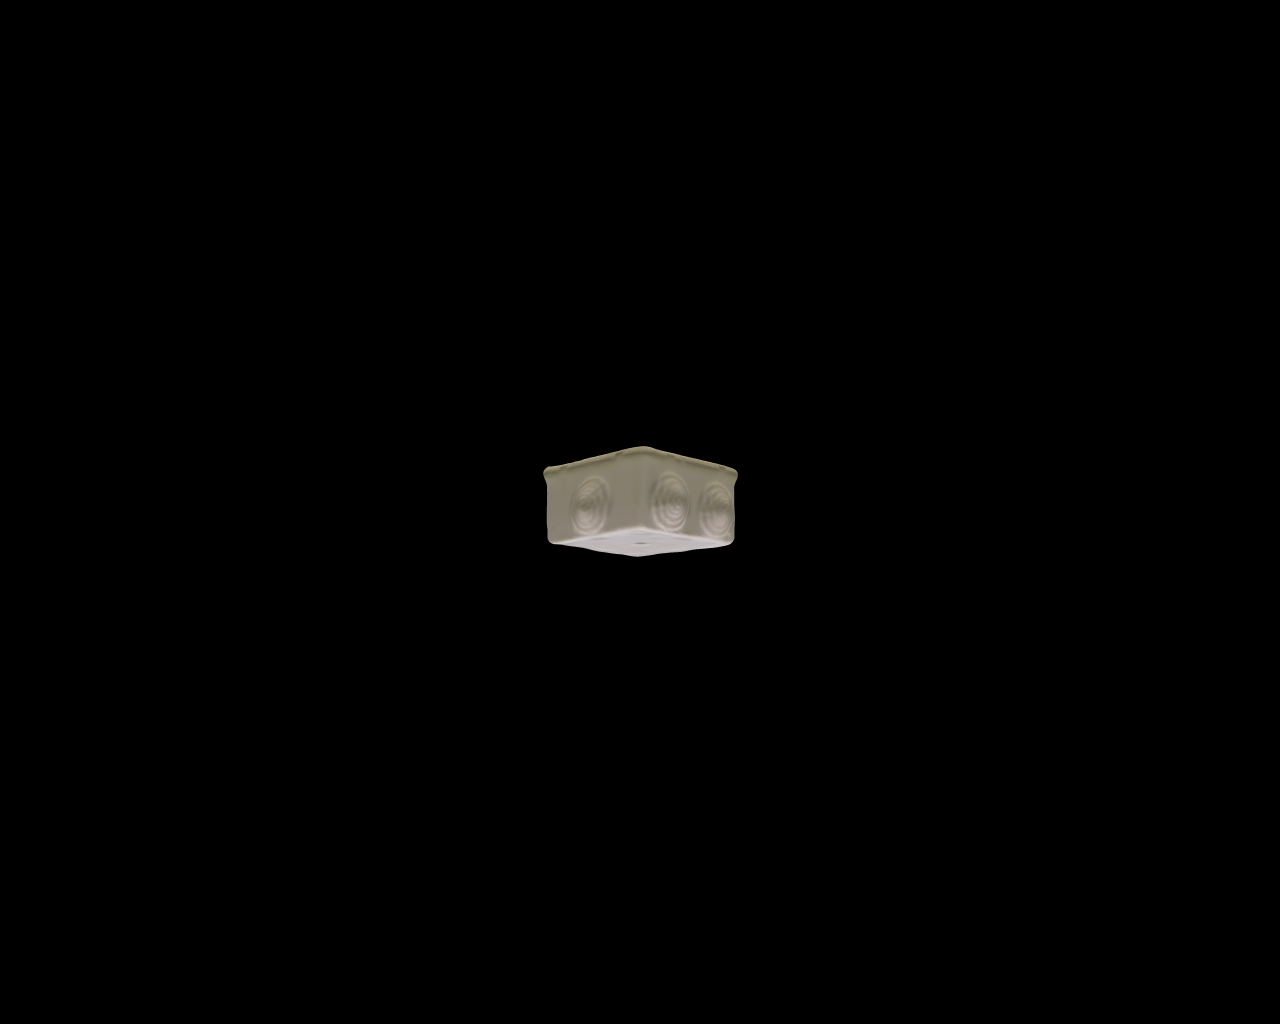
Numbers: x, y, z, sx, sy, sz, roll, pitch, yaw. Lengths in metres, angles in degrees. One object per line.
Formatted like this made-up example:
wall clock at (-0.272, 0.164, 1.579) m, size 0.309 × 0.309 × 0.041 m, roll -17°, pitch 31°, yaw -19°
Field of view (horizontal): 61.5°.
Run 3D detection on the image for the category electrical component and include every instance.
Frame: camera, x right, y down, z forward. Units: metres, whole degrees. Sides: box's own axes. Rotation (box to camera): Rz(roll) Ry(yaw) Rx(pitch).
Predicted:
electrical component at (0.001, -0.003, 0.650) m, size 0.099 × 0.048 × 0.100 m, roll -10°, pitch -14°, yaw 42°
